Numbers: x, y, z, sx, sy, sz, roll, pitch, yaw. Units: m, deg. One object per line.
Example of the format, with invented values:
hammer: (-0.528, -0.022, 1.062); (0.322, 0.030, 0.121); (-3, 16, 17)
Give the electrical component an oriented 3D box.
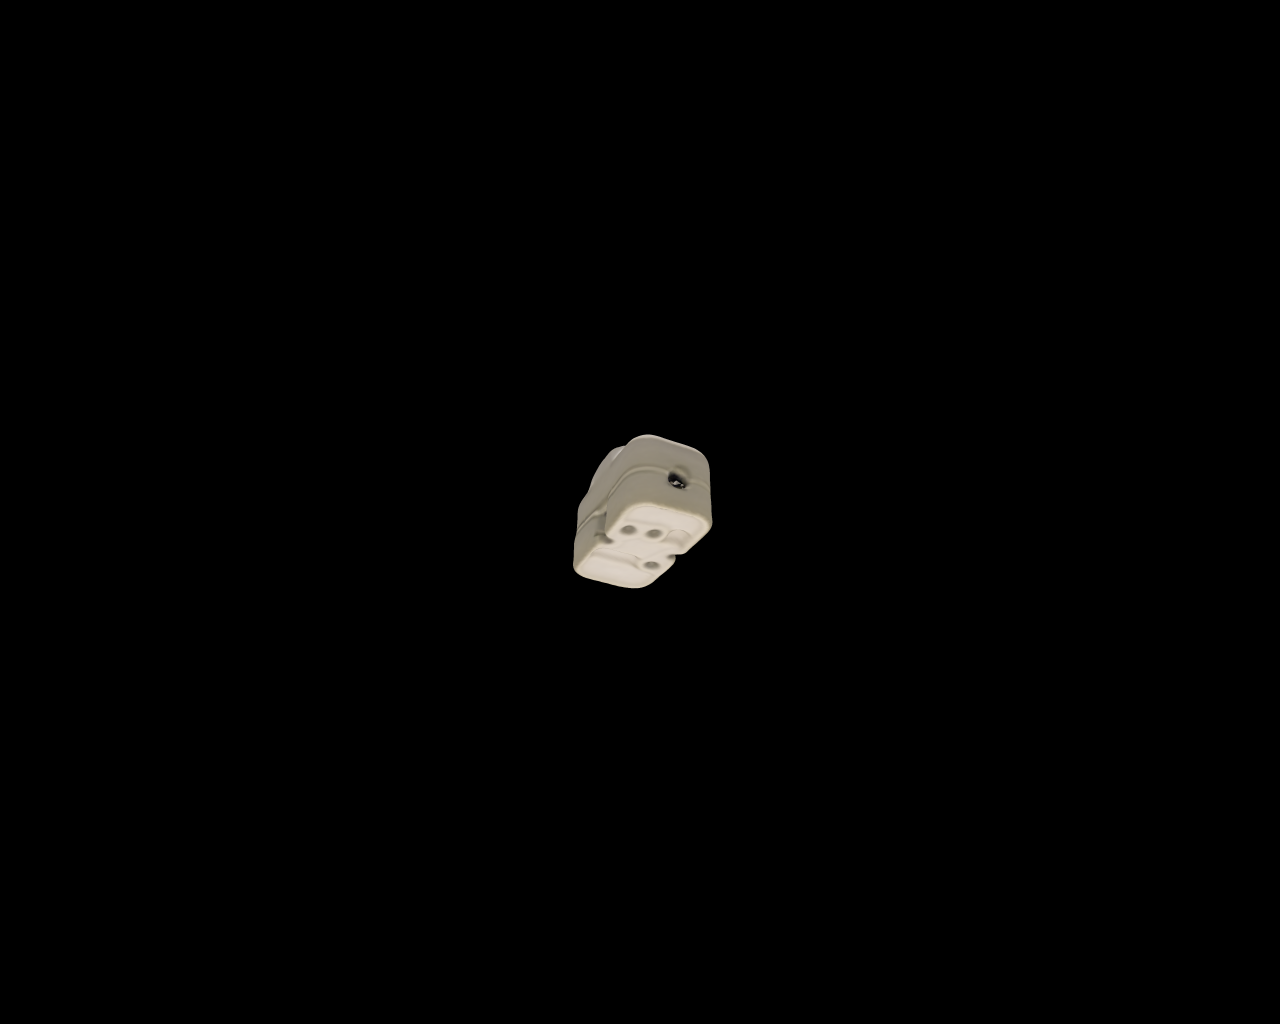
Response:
electrical component: (0.001, -0.003, 0.650); (0.054, 0.059, 0.095); (16, -37, -22)
